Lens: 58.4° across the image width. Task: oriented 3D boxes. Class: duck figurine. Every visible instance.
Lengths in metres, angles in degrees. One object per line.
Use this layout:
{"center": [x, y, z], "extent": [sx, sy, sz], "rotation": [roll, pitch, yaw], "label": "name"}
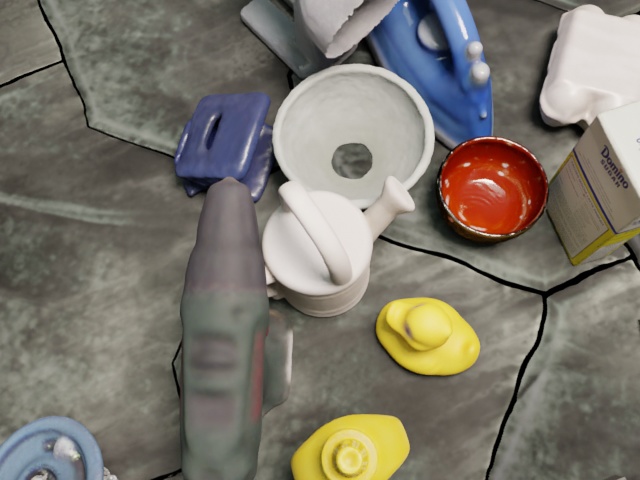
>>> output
{"center": [0.107, 0.089, 0.553], "extent": [0.104, 0.086, 0.077], "rotation": [23, 75, 9], "label": "duck figurine"}

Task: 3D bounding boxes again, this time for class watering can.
{"center": [0.004, 0.000, 0.528], "extent": [0.100, 0.194, 0.173], "rotation": [36, 78, 13], "label": "watering can"}

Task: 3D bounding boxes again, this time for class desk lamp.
{"center": [-0.006, -0.263, 0.600], "extent": [0.118, 0.213, 0.203], "rotation": [-42, 76, -10], "label": "desk lamp"}

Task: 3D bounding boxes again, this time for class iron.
{"center": [0.134, -0.218, 0.618], "extent": [0.118, 0.141, 0.258], "rotation": [-23, 73, -4], "label": "iron"}

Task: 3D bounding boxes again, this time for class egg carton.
{"center": [0.307, -0.187, 0.638], "extent": [0.107, 0.069, 0.150], "rotation": [16, 74, 7], "label": "egg carton"}

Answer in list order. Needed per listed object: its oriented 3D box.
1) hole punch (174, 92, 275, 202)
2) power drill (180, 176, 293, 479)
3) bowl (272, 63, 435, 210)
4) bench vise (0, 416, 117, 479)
{"center": [-0.104, -0.104, 0.619], "extent": [0.101, 0.091, 0.109], "rotation": [13, 74, 7], "label": "hole punch"}
{"center": [-0.071, 0.087, 0.497], "extent": [0.075, 0.208, 0.229], "rotation": [0, 73, 3], "label": "power drill"}
{"center": [0.036, -0.100, 0.620], "extent": [0.167, 0.075, 0.167], "rotation": [-1, 73, 2], "label": "bowl"}
{"center": [-0.201, 0.215, 0.458], "extent": [0.207, 0.220, 0.121], "rotation": [16, 74, 8], "label": "bench vise"}
